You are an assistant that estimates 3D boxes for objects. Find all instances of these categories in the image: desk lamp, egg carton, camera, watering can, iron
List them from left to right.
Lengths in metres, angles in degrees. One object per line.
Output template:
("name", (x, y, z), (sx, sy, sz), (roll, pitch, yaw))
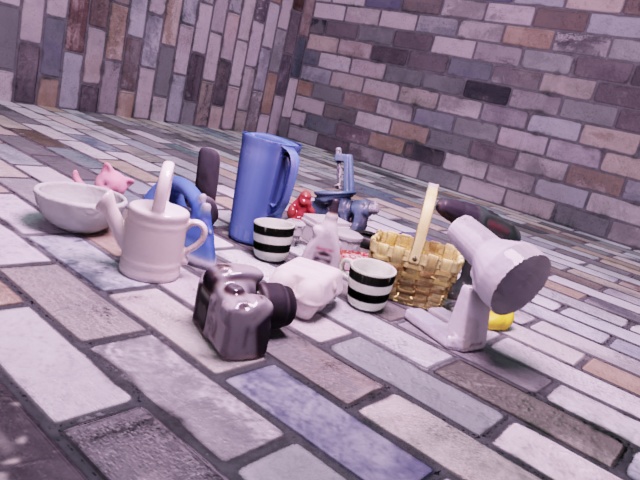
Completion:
("watering can", (-0.275, -0.036, 0.943), (0.173, 0.194, 0.100), (4, 17, -32))
("iron", (-0.263, -0.051, 1.118), (0.119, 0.141, 0.257), (-1, 20, -44))
("camera", (-0.095, 0.091, 0.811), (0.137, 0.101, 0.142), (4, 17, -32))
("egg carton", (-0.023, 0.080, 0.981), (0.107, 0.069, 0.151), (18, 15, 15))
("desk lamp", (0.260, 0.078, 0.961), (0.118, 0.213, 0.202), (3, 17, -35))

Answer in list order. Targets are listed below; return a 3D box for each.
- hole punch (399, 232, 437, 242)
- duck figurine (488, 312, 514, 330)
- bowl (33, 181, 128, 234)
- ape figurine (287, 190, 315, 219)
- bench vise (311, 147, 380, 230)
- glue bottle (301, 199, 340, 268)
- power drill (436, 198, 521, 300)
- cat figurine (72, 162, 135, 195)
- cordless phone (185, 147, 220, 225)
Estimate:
("hole punch", (0.220, 0.038, 1.326), (0.108, 0.091, 0.101), (16, 14, 8))
("duck figurine", (0.332, 0.123, 1.113), (0.105, 0.086, 0.077), (11, 14, -10))
("bowl", (-0.458, -0.056, 1.091), (0.167, 0.075, 0.167), (13, 14, -3))
("ape figurine", (-0.049, -0.091, 1.571), (0.078, 0.092, 0.076), (12, 14, -7))
("bench vise", (0.082, -0.141, 1.623), (0.207, 0.220, 0.122), (16, 15, 11))
("glue bottle", (0.010, 0.004, 1.095), (0.078, 0.173, 0.037), (10, 15, -12))
("power drill", (0.324, 0.023, 1.241), (0.230, 0.208, 0.075), (6, 16, -27))
("cat figurine", (-0.464, -0.111, 1.208), (0.128, 0.118, 0.067), (13, 14, -1))
("cordless phone", (-0.293, -0.126, 1.289), (0.147, 0.185, 0.094), (15, 14, 6))
